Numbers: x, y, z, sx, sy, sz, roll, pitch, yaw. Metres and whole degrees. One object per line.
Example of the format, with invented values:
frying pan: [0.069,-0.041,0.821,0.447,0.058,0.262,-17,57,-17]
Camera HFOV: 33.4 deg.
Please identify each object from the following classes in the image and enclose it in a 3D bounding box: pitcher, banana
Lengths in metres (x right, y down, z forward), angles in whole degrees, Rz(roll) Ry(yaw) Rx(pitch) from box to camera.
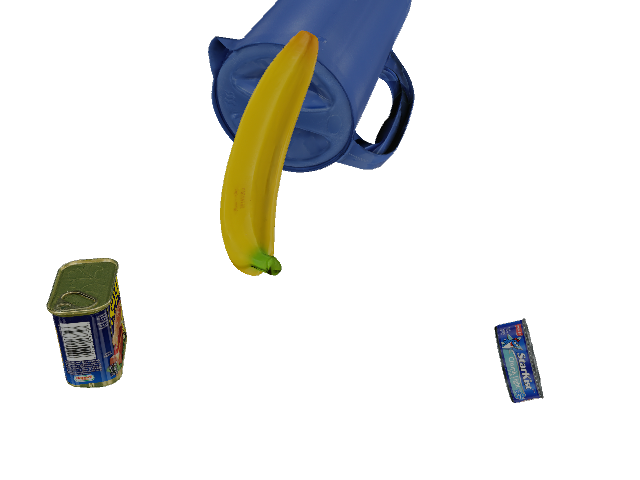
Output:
pitcher: [0.013,-0.177,1.002,0.145,0.149,0.242,1,39,25]
banana: [-0.035,-0.051,0.719,0.070,0.197,0.037,-20,-39,37]

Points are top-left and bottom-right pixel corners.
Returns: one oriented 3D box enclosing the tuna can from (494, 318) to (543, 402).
tuna can: [0.210,0.128,1.132,0.034,0.086,0.086,-13,-3,11]

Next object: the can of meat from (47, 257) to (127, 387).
can of meat: [-0.213,0.077,0.991,0.057,0.084,0.102,-5,26,-2]
